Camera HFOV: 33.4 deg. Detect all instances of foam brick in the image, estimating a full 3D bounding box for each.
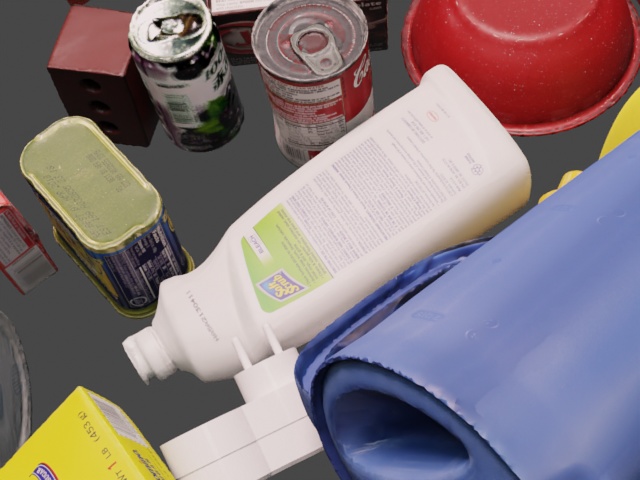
[{"bbox_3d":[-0.135,-0.106,0.694,0.053,0.078,0.051,10,61,11],"label":"foam brick"}]

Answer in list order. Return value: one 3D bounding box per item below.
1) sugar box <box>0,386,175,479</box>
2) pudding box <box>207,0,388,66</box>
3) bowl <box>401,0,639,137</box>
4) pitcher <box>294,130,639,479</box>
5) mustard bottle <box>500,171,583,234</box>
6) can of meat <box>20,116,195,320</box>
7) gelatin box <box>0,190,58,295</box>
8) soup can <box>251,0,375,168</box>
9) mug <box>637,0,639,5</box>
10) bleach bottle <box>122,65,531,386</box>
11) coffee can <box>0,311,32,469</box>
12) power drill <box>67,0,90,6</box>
[{"bbox_3d":[-0.147,0.168,0.528,0.176,0.048,0.093,-46,53,0],"label":"sugar box"},{"bbox_3d":[-0.012,-0.149,0.692,0.113,0.090,0.039,-8,80,3],"label":"pudding box"},{"bbox_3d":[0.133,-0.149,0.699,0.162,0.055,0.162,-3,61,5],"label":"bowl"},{"bbox_3d":[0.114,0.038,0.489,0.242,0.145,0.149,-37,81,-30],"label":"pitcher"},{"bbox_3d":[0.129,0.045,0.591,0.096,0.058,0.191,12,63,10],"label":"mustard bottle"},{"bbox_3d":[-0.128,-0.014,0.639,0.057,0.084,0.102,-39,64,-15],"label":"can of meat"},{"bbox_3d":[-0.201,-0.017,0.646,0.030,0.089,0.073,-37,64,-13],"label":"gelatin box"},{"bbox_3d":[-0.001,-0.095,0.657,0.068,0.102,0.068,-3,61,5],"label":"soup can"},{"bbox_3d":[0.254,-0.181,0.687,0.093,0.081,0.117,-23,61,-6],"label":"mug"},{"bbox_3d":[-0.004,0.001,0.630,0.250,0.068,0.103,-31,63,-8],"label":"bleach bottle"},{"bbox_3d":[-0.242,0.094,0.582,0.140,0.103,0.103,-6,61,4],"label":"coffee can"},{"bbox_3d":[-0.100,-0.227,0.770,0.187,0.057,0.184,-14,63,-3],"label":"power drill"}]
